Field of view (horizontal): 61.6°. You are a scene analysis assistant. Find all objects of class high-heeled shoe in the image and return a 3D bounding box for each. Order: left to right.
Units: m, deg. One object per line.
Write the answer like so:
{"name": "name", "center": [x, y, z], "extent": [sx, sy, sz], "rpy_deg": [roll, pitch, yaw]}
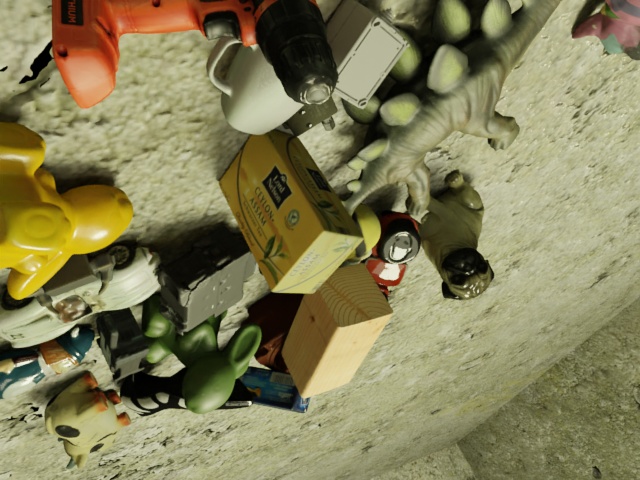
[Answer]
{"name": "high-heeled shoe", "center": [-0.214, 0.257, 0.849], "extent": [0.086, 0.249, 0.145], "rpy_deg": [-50, 148, -50]}

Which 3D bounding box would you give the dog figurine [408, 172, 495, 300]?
{"name": "dog figurine", "center": [0.230, 0.002, 0.847], "extent": [0.172, 0.191, 0.121], "rpy_deg": [-20, 147, -19]}

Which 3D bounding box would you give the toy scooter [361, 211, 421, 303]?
{"name": "toy scooter", "center": [0.097, 0.025, 0.857], "extent": [0.075, 0.135, 0.183], "rpy_deg": [12, 115, -11]}

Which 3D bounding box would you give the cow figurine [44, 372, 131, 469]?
{"name": "cow figurine", "center": [-0.382, 0.301, 0.873], "extent": [0.127, 0.086, 0.194], "rpy_deg": [-28, 151, -15]}

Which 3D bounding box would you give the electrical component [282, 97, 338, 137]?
{"name": "electrical component", "center": [-0.015, -0.145, 0.601], "extent": [0.063, 0.021, 0.094], "rpy_deg": [-32, 149, 4]}

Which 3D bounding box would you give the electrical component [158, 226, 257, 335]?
{"name": "electrical component", "center": [-0.143, 0.049, 0.705], "extent": [0.134, 0.058, 0.114], "rpy_deg": [-34, 157, -34]}

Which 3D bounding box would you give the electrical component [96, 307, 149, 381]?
{"name": "electrical component", "center": [-0.267, 0.131, 0.721], "extent": [0.048, 0.075, 0.119], "rpy_deg": [-20, 152, -35]}

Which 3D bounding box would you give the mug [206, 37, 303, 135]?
{"name": "mug", "center": [-0.057, -0.151, 0.507], "extent": [0.109, 0.081, 0.107], "rpy_deg": [-4, 150, -44]}

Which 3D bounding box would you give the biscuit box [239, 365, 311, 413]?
{"name": "biscuit box", "center": [-0.116, 0.254, 0.939], "extent": [0.203, 0.059, 0.062], "rpy_deg": [4, 156, 23]}

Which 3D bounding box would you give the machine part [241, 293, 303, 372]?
{"name": "machine part", "center": [-0.019, 0.150, 0.953], "extent": [0.201, 0.087, 0.200], "rpy_deg": [-31, 149, 4]}

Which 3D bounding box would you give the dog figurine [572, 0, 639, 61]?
{"name": "dog figurine", "center": [0.359, -0.306, 0.615], "extent": [0.108, 0.191, 0.219], "rpy_deg": [-34, -178, 2]}

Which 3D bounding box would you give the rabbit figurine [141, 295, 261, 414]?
{"name": "rabbit figurine", "center": [-0.169, 0.167, 0.774], "extent": [0.159, 0.170, 0.121], "rpy_deg": [-5, 142, -34]}

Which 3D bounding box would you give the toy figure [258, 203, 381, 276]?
{"name": "toy figure", "center": [0.000, 0.001, 0.757], "extent": [0.180, 0.082, 0.089], "rpy_deg": [-9, 159, -18]}

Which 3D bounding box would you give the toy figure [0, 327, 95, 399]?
{"name": "toy figure", "center": [-0.375, 0.164, 0.714], "extent": [0.154, 0.057, 0.064], "rpy_deg": [-20, -174, -19]}

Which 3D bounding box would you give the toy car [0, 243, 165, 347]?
{"name": "toy car", "center": [-0.286, 0.066, 0.645], "extent": [0.202, 0.056, 0.073], "rpy_deg": [-22, 147, -12]}

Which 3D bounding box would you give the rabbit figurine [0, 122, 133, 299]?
{"name": "rabbit figurine", "center": [-0.261, -0.012, 0.511], "extent": [0.162, 0.122, 0.173], "rpy_deg": [-43, 165, 25]}

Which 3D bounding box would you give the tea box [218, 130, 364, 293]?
{"name": "tea box", "center": [-0.038, -0.034, 0.598], "extent": [0.068, 0.170, 0.098], "rpy_deg": [9, 129, -45]}

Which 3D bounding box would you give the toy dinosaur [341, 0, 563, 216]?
{"name": "toy dinosaur", "center": [0.155, -0.174, 0.627], "extent": [0.471, 0.105, 0.198], "rpy_deg": [-47, 141, 18]}

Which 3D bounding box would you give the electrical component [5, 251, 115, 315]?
{"name": "electrical component", "center": [-0.280, 0.033, 0.590], "extent": [0.102, 0.078, 0.045], "rpy_deg": [-28, 169, -13]}
